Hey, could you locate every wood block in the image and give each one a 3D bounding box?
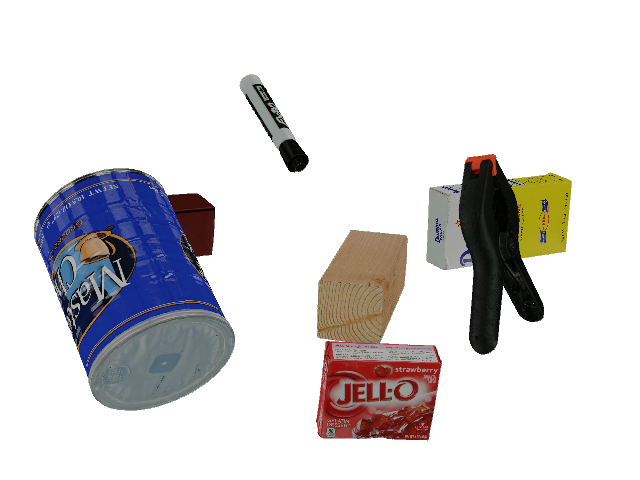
[{"bbox_3d":[0.063,0.064,1.536,0.091,0.090,0.206,7,22,12],"label":"wood block"}]

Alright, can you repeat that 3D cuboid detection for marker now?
[{"bbox_3d":[-0.039,-0.097,0.880,0.020,0.020,0.121,0,41,-29],"label":"marker"}]

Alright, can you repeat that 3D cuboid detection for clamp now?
[{"bbox_3d":[0.150,0.014,0.939,0.039,0.171,0.120,-11,14,31],"label":"clamp"}]

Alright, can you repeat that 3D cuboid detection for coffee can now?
[{"bbox_3d":[-0.134,0.034,0.756,0.102,0.140,0.103,-20,-34,-15],"label":"coffee can"}]

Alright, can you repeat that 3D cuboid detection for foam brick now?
[{"bbox_3d":[-0.151,-0.014,1.072,0.078,0.051,0.053,-6,22,-23],"label":"foam brick"}]

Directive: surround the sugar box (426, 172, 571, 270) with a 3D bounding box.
[{"bbox_3d":[0.211,-0.023,1.256,0.175,0.093,0.048,-9,20,-27],"label":"sugar box"}]

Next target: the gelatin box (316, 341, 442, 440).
[{"bbox_3d":[0.044,0.117,0.827,0.089,0.073,0.030,3,26,-6],"label":"gelatin box"}]
